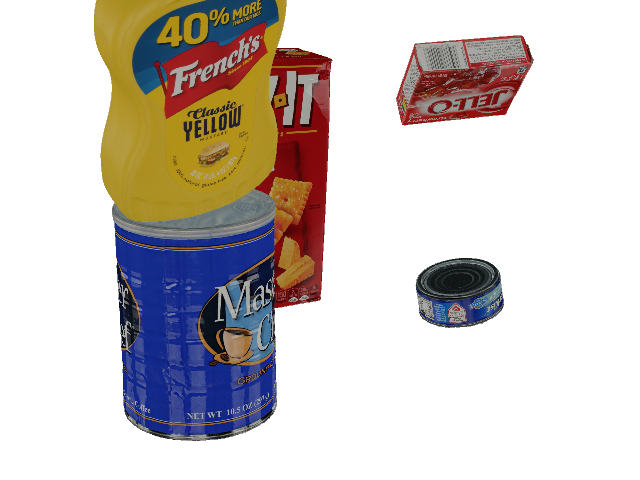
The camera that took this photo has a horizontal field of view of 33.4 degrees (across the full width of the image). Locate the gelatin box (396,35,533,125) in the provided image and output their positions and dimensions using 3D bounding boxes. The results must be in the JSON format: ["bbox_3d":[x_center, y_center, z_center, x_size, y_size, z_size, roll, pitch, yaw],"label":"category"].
[{"bbox_3d":[0.109,-0.121,0.817,0.089,0.030,0.073,-6,-24,-11],"label":"gelatin box"}]

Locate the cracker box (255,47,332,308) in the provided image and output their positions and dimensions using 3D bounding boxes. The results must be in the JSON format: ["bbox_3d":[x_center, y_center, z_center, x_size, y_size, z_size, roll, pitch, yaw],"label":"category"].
[{"bbox_3d":[-0.077,-0.046,0.873,0.163,0.214,0.072,-7,19,-28],"label":"cracker box"}]

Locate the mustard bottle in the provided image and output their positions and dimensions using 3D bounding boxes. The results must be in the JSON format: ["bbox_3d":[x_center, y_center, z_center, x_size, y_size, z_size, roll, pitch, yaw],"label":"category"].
[{"bbox_3d":[-0.063,-0.099,0.530,0.096,0.192,0.058,-19,51,-24],"label":"mustard bottle"}]

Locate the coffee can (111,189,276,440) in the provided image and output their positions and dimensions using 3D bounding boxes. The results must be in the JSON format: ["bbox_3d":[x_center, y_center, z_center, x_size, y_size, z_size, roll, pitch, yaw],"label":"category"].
[{"bbox_3d":[-0.080,0.043,0.692,0.103,0.140,0.103,0,18,0],"label":"coffee can"}]

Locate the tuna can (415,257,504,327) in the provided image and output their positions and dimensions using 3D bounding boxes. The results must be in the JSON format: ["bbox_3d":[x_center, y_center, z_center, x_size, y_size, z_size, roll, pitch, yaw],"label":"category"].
[{"bbox_3d":[0.138,0.051,1.063,0.086,0.034,0.086,-9,25,4],"label":"tuna can"}]
